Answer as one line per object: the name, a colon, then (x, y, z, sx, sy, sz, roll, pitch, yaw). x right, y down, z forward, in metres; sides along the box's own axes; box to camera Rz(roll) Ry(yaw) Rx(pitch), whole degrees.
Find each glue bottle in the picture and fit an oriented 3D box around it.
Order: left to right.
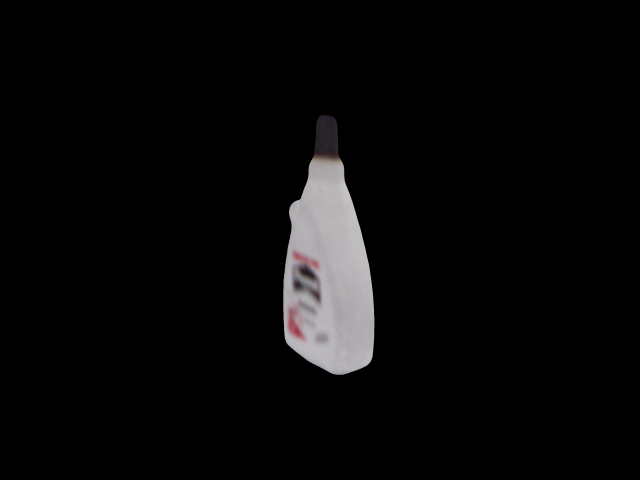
glue bottle: (0.004, 0.001, 0.400, 0.037, 0.173, 0.077, -11, 17, -37)
